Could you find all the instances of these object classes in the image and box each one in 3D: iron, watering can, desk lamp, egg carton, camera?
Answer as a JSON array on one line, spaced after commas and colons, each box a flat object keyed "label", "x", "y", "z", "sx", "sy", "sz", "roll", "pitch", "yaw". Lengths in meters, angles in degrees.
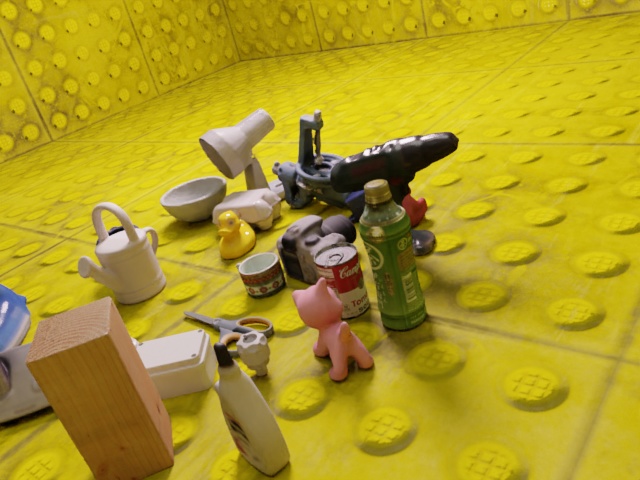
[{"label": "iron", "x": -0.621, "y": 0.151, "z": 1.027, "sx": 0.118, "sy": 0.142, "sz": 0.257, "roll": -18, "pitch": 26, "yaw": -5}, {"label": "watering can", "x": -0.378, "y": 0.021, "z": 1.090, "sx": 0.100, "sy": 0.194, "sz": 0.173, "roll": -9, "pitch": 27, "yaw": 12}, {"label": "desk lamp", "x": -0.162, "y": -0.191, "z": 1.367, "sx": 0.204, "sy": 0.214, "sz": 0.117, "roll": -28, "pitch": 29, "yaw": -24}, {"label": "egg carton", "x": -0.164, "y": -0.065, "z": 1.285, "sx": 0.150, "sy": 0.069, "sz": 0.107, "roll": -4, "pitch": 29, "yaw": 22}, {"label": "camera", "x": 0.009, "y": 0.004, "z": 1.023, "sx": 0.137, "sy": 0.101, "sz": 0.142, "roll": -33, "pitch": 32, "yaw": -32}]

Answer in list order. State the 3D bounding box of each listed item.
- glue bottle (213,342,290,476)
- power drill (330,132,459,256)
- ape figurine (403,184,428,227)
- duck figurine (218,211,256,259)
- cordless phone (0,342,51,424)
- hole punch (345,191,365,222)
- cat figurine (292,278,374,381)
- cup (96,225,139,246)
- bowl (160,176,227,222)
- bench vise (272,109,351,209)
[{"label": "glue bottle", "x": -0.087, "y": 0.183, "z": 0.642, "sx": 0.077, "sy": 0.173, "sz": 0.037, "roll": 13, "pitch": 38, "yaw": 44}, {"label": "power drill", "x": 0.138, "y": -0.078, "z": 0.992, "sx": 0.229, "sy": 0.209, "sz": 0.076, "roll": -3, "pitch": 29, "yaw": 24}, {"label": "ape figurine", "x": 0.162, "y": -0.074, "z": 1.103, "sx": 0.077, "sy": 0.092, "sz": 0.076, "roll": 6, "pitch": 33, "yaw": 36}, {"label": "duck figurine", "x": -0.180, "y": -0.021, "z": 1.188, "sx": 0.077, "sy": 0.086, "sz": 0.104, "roll": -6, "pitch": 28, "yaw": 19}, {"label": "cordless phone", "x": -0.462, "y": 0.172, "z": 0.851, "sx": 0.147, "sy": 0.185, "sz": 0.094, "roll": -19, "pitch": 27, "yaw": -8}, {"label": "hole punch", "x": 0.106, "y": -0.097, "z": 1.178, "sx": 0.100, "sy": 0.091, "sz": 0.109, "roll": 3, "pitch": 31, "yaw": 32}, {"label": "cat figurine", "x": 0.012, "y": 0.111, "z": 0.792, "sx": 0.067, "sy": 0.118, "sz": 0.127, "roll": -24, "pitch": 28, "yaw": -17}, {"label": "cup", "x": -0.416, "y": 0.023, "z": 1.219, "sx": 0.092, "sy": 0.095, "sz": 0.117, "roll": -26, "pitch": 28, "yaw": -20}, {"label": "bowl", "x": -0.299, "y": -0.090, "z": 1.401, "sx": 0.167, "sy": 0.075, "sz": 0.167, "roll": -12, "pitch": 26, "yaw": 6}, {"label": "bench vise", "x": -0.032, "y": -0.171, "z": 1.251, "sx": 0.207, "sy": 0.220, "sz": 0.121, "roll": -4, "pitch": 28, "yaw": 21}]
